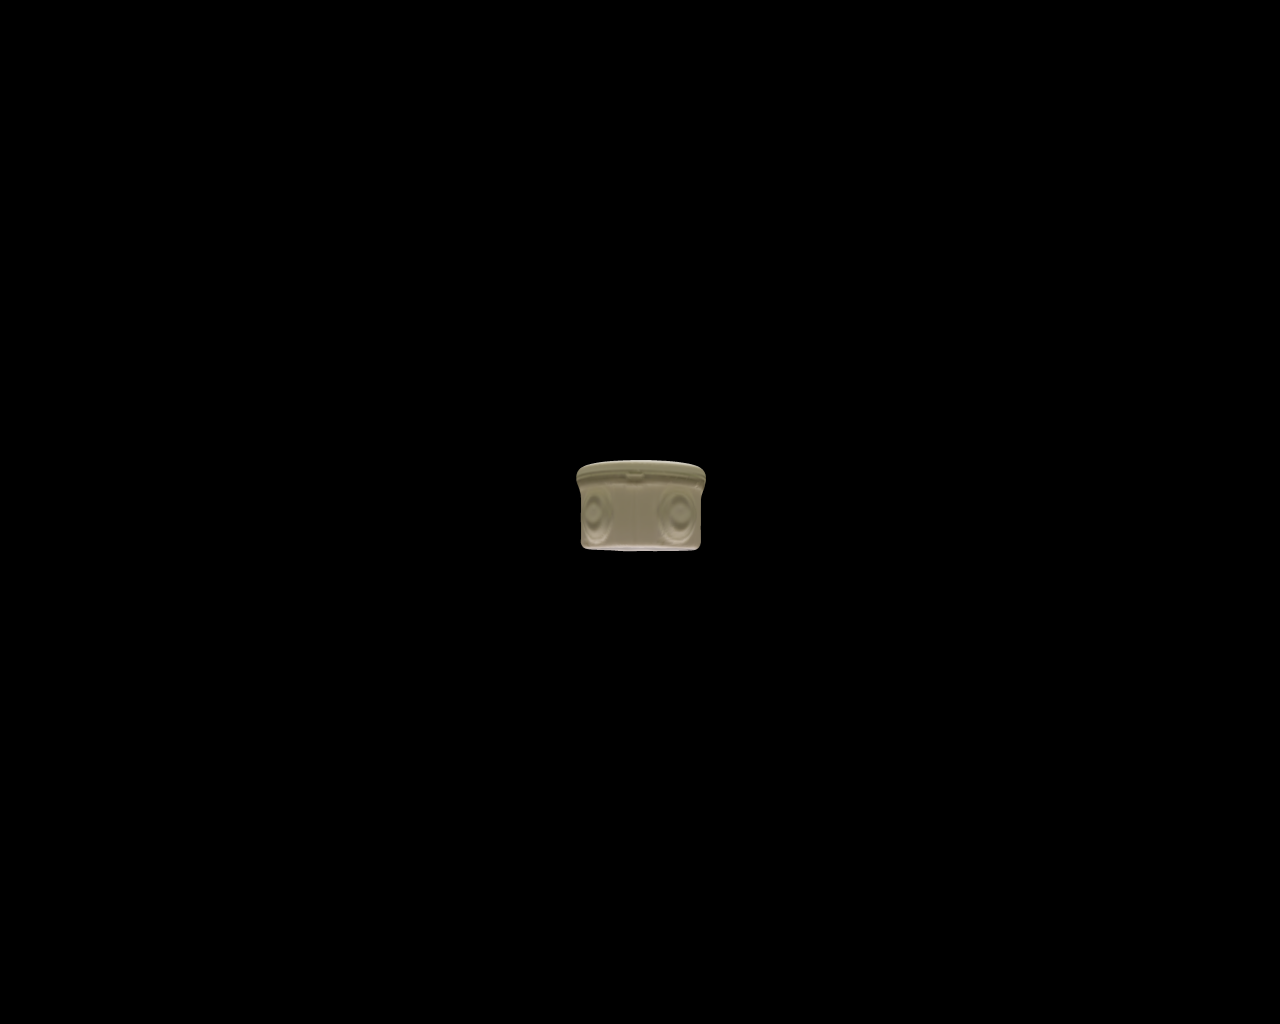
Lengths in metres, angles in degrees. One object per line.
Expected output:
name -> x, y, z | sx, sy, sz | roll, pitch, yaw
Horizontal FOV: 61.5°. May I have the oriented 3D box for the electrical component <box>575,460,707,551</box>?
electrical component -> 0.001, -0.003, 0.650 | 0.080, 0.051, 0.080 | 0, -4, 0
